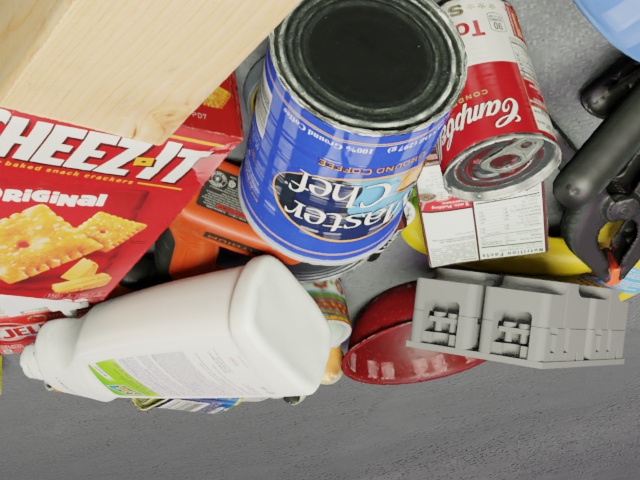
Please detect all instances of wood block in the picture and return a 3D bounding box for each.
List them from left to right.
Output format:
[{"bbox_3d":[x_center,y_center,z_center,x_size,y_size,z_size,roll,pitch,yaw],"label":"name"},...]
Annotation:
[{"bbox_3d":[-0.060,-0.139,0.466,0.090,0.090,0.206,11,147,-36],"label":"wood block"}]

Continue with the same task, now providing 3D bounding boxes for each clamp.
[{"bbox_3d":[0.227,-0.039,0.787,0.120,0.039,0.171,-13,134,9],"label":"clamp"},{"bbox_3d":[0.212,-0.108,0.606,0.036,0.164,0.210,40,130,-5],"label":"clamp"}]

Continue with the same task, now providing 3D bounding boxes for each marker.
[{"bbox_3d":[0.049,-0.005,0.822,0.020,0.020,0.121,-5,166,-11],"label":"marker"}]

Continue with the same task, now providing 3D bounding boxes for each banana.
[{"bbox_3d":[0.135,0.002,0.849,0.197,0.037,0.070,15,162,-25],"label":"banana"}]

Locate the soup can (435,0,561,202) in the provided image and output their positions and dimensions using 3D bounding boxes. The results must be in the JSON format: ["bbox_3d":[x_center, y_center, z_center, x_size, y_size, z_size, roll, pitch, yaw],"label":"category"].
[{"bbox_3d":[0.093,-0.083,0.619,0.068,0.102,0.068,-9,153,-5],"label":"soup can"}]

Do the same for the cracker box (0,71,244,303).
[{"bbox_3d":[-0.167,-0.040,0.640,0.163,0.072,0.214,7,148,-33],"label":"cracker box"}]

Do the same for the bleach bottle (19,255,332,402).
[{"bbox_3d":[-0.121,0.073,0.758,0.251,0.068,0.102,-9,138,32],"label":"bleach bottle"}]

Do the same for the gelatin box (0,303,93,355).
[{"bbox_3d":[-0.224,0.063,0.867,0.089,0.030,0.073,-7,153,-7],"label":"gelatin box"}]

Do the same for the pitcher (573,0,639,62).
[{"bbox_3d":[0.211,-0.176,0.450,0.149,0.145,0.243,25,142,-27],"label":"pitcher"}]

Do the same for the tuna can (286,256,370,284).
[{"bbox_3d":[-0.005,0.001,0.824,0.086,0.034,0.086,-8,153,-4],"label":"tuna can"}]

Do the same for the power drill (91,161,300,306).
[{"bbox_3d":[-0.065,0.028,0.778,0.184,0.057,0.188,20,142,-11],"label":"power drill"}]

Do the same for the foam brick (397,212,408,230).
[{"bbox_3d":[0.026,-0.040,0.734,0.051,0.053,0.078,-15,154,7],"label":"foam brick"}]

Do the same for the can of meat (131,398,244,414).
[{"bbox_3d":[-0.112,0.093,0.891,0.058,0.102,0.083,-29,151,33],"label":"can of meat"}]

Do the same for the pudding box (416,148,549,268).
[{"bbox_3d":[0.114,-0.033,0.756,0.090,0.039,0.113,-8,139,7],"label":"pudding box"}]

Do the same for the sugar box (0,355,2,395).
[{"bbox_3d":[-0.321,0.083,0.854,0.093,0.048,0.176,-8,155,-5],"label":"sugar box"}]

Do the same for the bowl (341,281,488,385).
[{"bbox_3d":[0.094,0.081,0.994,0.162,0.055,0.162,-9,153,-5],"label":"bowl"}]

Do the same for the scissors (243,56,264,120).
[{"bbox_3d":[0.014,-0.123,0.607,0.096,0.016,0.202,0,152,-23],"label":"scissors"}]

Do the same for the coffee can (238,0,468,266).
[{"bbox_3d":[0.013,-0.062,0.591,0.102,0.103,0.140,-4,153,-13],"label":"coffee can"}]

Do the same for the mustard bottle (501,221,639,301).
[{"bbox_3d":[0.244,0.018,0.922,0.096,0.058,0.192,23,141,-22],"label":"mustard bottle"}]
